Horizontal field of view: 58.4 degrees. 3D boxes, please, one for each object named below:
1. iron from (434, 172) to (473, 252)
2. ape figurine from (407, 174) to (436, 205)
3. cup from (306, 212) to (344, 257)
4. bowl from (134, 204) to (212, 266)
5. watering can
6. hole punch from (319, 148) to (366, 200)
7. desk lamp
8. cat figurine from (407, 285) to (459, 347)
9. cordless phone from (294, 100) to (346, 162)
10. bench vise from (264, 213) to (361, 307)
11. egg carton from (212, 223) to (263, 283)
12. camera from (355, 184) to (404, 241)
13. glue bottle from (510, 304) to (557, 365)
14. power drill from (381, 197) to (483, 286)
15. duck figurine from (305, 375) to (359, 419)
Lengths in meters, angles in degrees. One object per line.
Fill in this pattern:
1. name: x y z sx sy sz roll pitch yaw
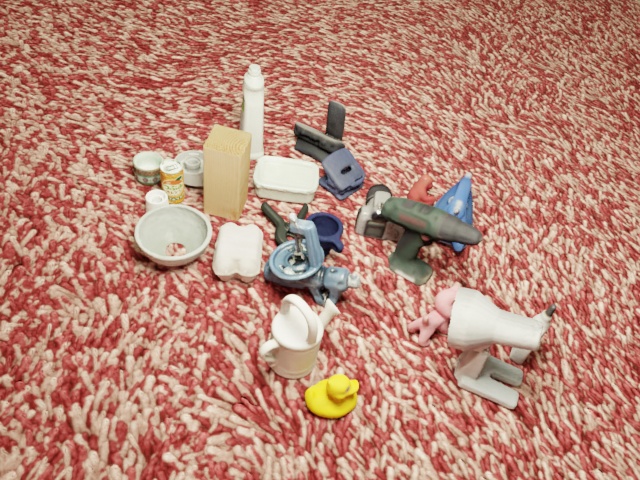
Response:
1. iron: 0.351 -0.096 1.459 0.118 0.141 0.258 21 48 8
2. ape figurine: 0.273 -0.134 1.511 0.076 0.092 0.077 -1 48 -12
3. cup: 0.012 0.005 1.332 0.092 0.095 0.117 -24 57 -29
4. bowl: -0.325 0.002 1.281 0.167 0.075 0.167 6 48 -6
5. watering can: -0.040 0.172 1.103 0.100 0.194 0.173 28 49 15
6. hole punch: 0.063 -0.176 1.508 0.101 0.091 0.109 38 52 22
7. desk lamp: 0.335 0.206 1.133 0.203 0.213 0.118 22 48 9
8. cat figurine: 0.259 0.154 1.230 0.128 0.118 0.067 -26 57 -30
9. cordless phone: 0.005 -0.316 1.559 0.147 0.185 0.094 24 48 11
10. bench vise: -0.011 0.033 1.216 0.207 0.220 0.121 6 47 -6
11. egg carton: -0.184 0.026 1.291 0.107 0.069 0.150 5 48 -7
12. camera: 0.165 -0.080 1.435 0.143 0.101 0.137 10 47 -2
13. glue bottle: 0.453 0.189 1.200 0.037 0.173 0.078 30 50 16
14. power drill: 0.235 0.003 1.300 0.229 0.208 0.076 30 50 16
15. duck figurine: 0.025 0.287 1.085 0.105 0.086 0.077 -1 49 -12
